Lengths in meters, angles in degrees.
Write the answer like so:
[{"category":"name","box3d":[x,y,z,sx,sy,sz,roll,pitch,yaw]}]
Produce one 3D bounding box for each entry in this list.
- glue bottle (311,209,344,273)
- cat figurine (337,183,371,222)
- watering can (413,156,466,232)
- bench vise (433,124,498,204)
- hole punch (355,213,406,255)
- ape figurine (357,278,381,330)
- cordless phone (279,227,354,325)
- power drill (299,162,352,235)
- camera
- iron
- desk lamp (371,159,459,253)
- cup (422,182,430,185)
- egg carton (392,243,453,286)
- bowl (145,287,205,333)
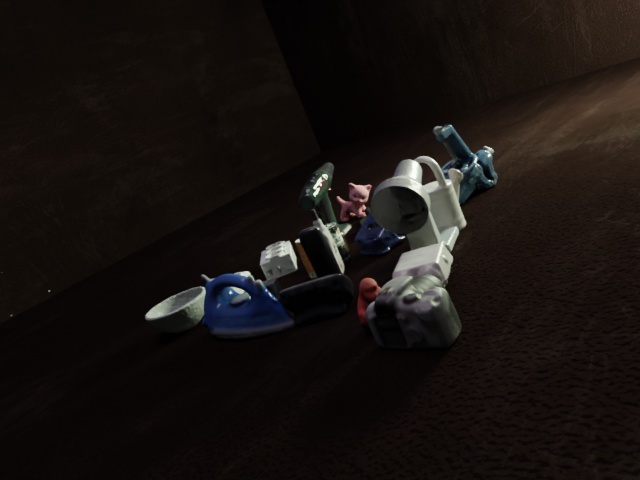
[{"category":"glue bottle","box3d":[0.013,0.005,1.383,0.037,0.173,0.078,-21,14,8]},{"category":"cat figurine","box3d":[0.112,-0.131,1.858,0.127,0.118,0.067,-13,17,33]},{"category":"watering can","box3d":[0.275,-0.112,1.370,0.100,0.194,0.173,-11,18,38]},{"category":"bench vise","box3d":[0.385,-0.225,1.574,0.121,0.220,0.208,-10,19,42]},{"category":"hole punch","box3d":[0.145,-0.020,1.442,0.101,0.091,0.108,-32,17,-33]},{"category":"ape figurine","box3d":[0.095,0.112,1.021,0.078,0.092,0.076,-26,14,-15]},{"category":"cordless phone","box3d":[-0.023,0.068,1.174,0.147,0.185,0.094,-19,14,13]},{"category":"power drill","box3d":[0.019,-0.112,1.741,0.075,0.208,0.230,-15,16,28]},{"category":"camera","box3d":[0.161,0.102,0.934,0.142,0.101,0.137,-9,19,43]},{"category":"iron","box3d":[-0.166,0.131,1.254,0.257,0.141,0.119,-9,19,43]},{"category":"desk lamp","box3d":[0.204,-0.059,1.239,0.117,0.214,0.203,-15,16,27]},{"category":"cup","box3d":[0.263,-0.096,1.537,0.118,0.095,0.091,-26,14,-12]},{"category":"egg carton","box3d":[0.198,0.063,1.091,0.107,0.069,0.150,-17,15,23]},{"category":"bowl","box3d":[-0.354,0.190,1.464,0.167,0.075,0.167,-21,14,6]}]
